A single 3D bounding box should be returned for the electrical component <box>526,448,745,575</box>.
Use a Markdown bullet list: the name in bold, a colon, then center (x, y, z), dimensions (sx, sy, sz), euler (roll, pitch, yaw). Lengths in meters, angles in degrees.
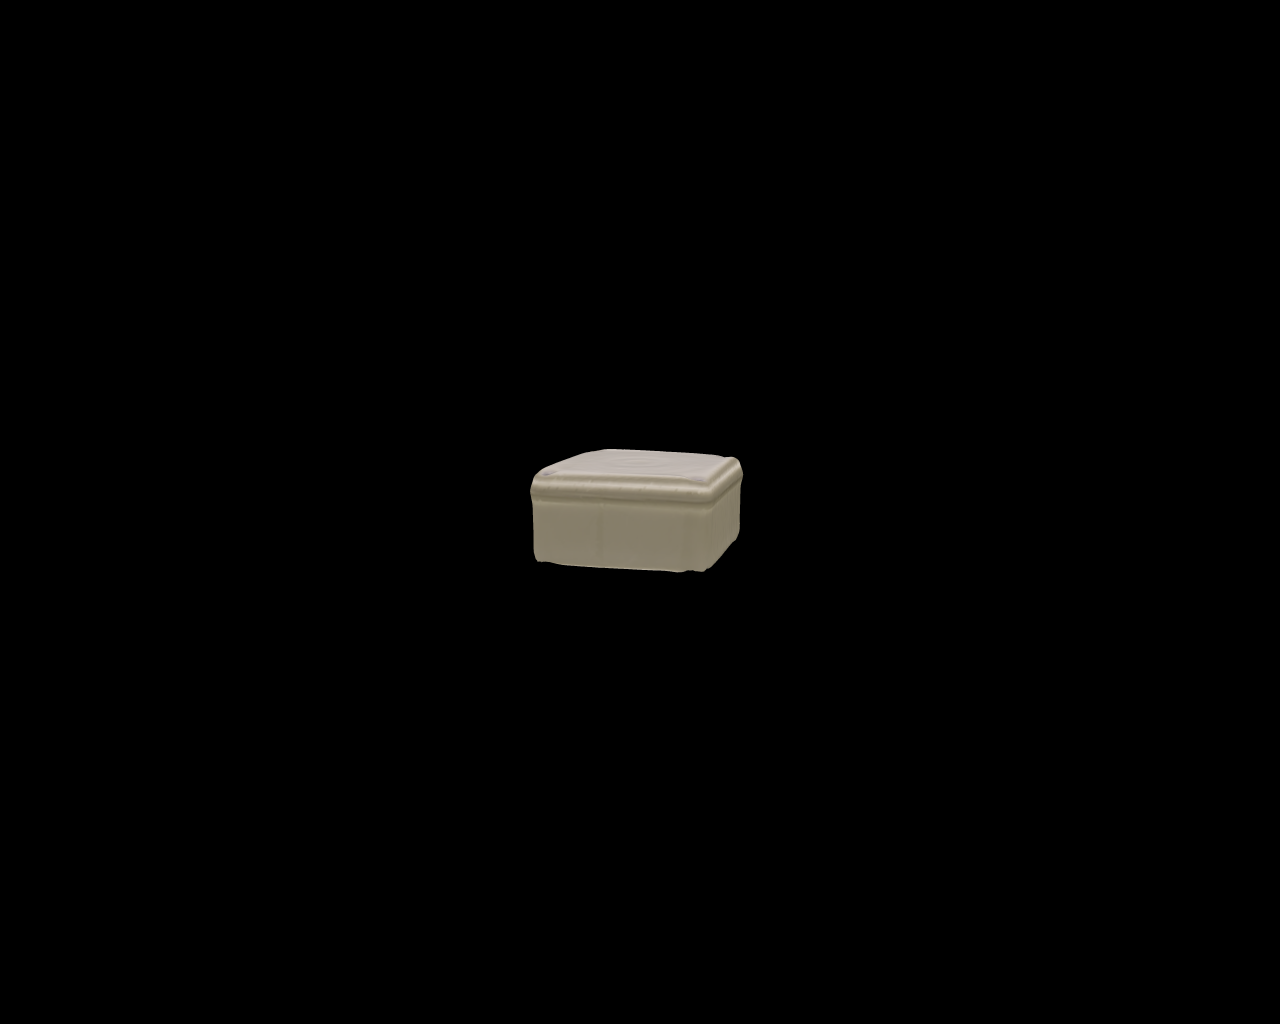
- **electrical component**: center (0.001, -0.003, 0.650), dimensions (0.109, 0.056, 0.109), euler (3, 12, 16)
